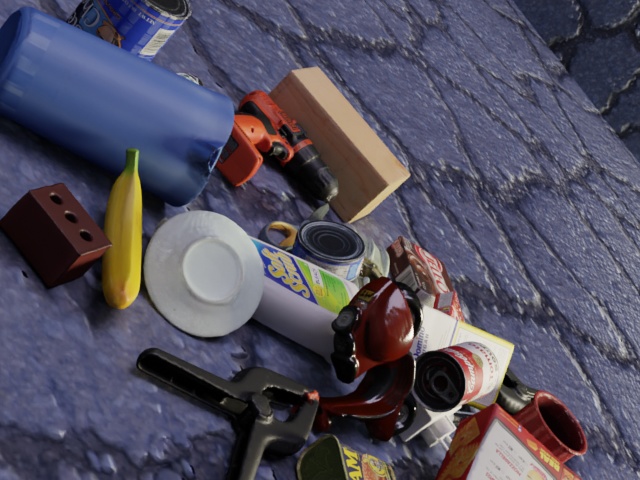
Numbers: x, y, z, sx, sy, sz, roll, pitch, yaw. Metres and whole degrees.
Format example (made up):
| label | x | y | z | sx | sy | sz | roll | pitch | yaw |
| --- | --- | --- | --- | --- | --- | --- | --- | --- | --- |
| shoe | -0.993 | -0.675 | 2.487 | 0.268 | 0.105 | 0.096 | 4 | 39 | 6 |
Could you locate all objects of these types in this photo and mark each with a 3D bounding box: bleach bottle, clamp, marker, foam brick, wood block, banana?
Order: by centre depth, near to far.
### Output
| label | x | y | z | sx | sy | sz | roll | pitch | yaw |
| --- | --- | --- | --- | --- | --- | --- | --- | --- | --- |
| foam brick | -0.237 | -0.005 | 0.960 | 0.078 | 0.051 | 0.052 | 50 | 26 | 7 |
| clamp | -0.063 | 0.172 | 0.988 | 0.209 | 0.036 | 0.165 | 9 | 45 | -53 |
| banana | -0.189 | 0.002 | 1.012 | 0.037 | 0.070 | 0.198 | -3 | 48 | -5 |
| bleach bottle | -0.065 | 0.046 | 1.139 | 0.250 | 0.068 | 0.102 | 27 | 32 | -30 |
| marker | 0.182 | 0.220 | 1.307 | 0.120 | 0.020 | 0.020 | 15 | 40 | -47 |
| clamp | 0.261 | 0.216 | 1.414 | 0.171 | 0.039 | 0.120 | 32 | 24 | -20 |
| wood block | 0.016 | -0.133 | 1.484 | 0.206 | 0.090 | 0.090 | 50 | 26 | 6 |

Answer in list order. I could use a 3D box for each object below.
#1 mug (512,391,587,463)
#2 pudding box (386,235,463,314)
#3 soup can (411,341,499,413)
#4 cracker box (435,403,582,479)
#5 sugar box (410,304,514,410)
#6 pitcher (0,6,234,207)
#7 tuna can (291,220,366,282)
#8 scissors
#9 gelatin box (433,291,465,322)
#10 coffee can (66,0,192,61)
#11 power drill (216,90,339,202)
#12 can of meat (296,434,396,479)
| label | x | y | z | sx | sy | sz | roll | pitch | yaw |
| --- | --- | --- | --- | --- | --- | --- | --- | --- | --- |
| mug | 0.279 | 0.252 | 1.337 | 0.117 | 0.082 | 0.093 | 20 | 37 | -42 |
| pudding box | 0.141 | 0.057 | 1.458 | 0.090 | 0.039 | 0.113 | 30 | 30 | -31 |
| soup can | 0.151 | 0.151 | 1.192 | 0.068 | 0.069 | 0.102 | 55 | 26 | 18 |
| cracker box | 0.186 | 0.299 | 1.082 | 0.164 | 0.072 | 0.213 | 42 | 44 | -7 |
| sugar box | 0.154 | 0.142 | 1.296 | 0.176 | 0.093 | 0.048 | 25 | -8 | -35 |
| pitcher | -0.225 | -0.141 | 1.108 | 0.242 | 0.149 | 0.145 | 26 | 48 | -30 |
| tuna can | 0.010 | 0.013 | 1.252 | 0.086 | 0.034 | 0.086 | 11 | 33 | -8 |
| scissors | -0.009 | 0.002 | 1.337 | 0.096 | 0.016 | 0.201 | 53 | 27 | 11 |
| gelatin box | 0.170 | 0.121 | 1.376 | 0.073 | 0.030 | 0.089 | -62 | 137 | -65 |
| coffee can | -0.228 | -0.239 | 1.207 | 0.102 | 0.140 | 0.103 | 35 | 28 | -22 |
| power drill | -0.069 | -0.115 | 1.369 | 0.184 | 0.057 | 0.187 | 48 | 23 | 12 |
| can of meat | 0.032 | 0.245 | 1.005 | 0.083 | 0.058 | 0.102 | 30 | 31 | -36 |
